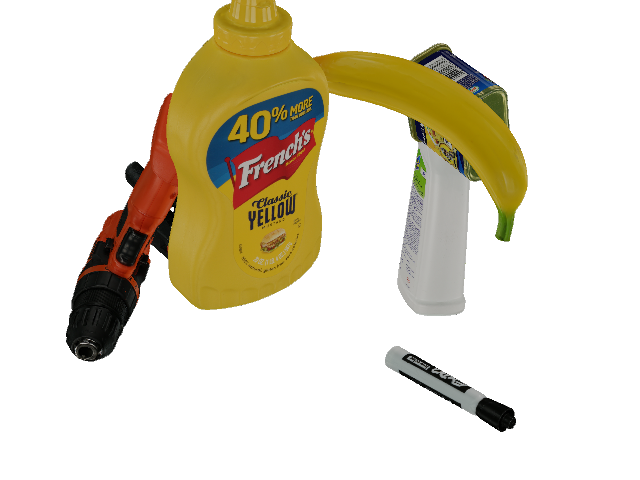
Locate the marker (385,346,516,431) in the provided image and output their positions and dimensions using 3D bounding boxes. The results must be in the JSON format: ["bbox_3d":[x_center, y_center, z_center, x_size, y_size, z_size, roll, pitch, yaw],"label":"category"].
[{"bbox_3d":[0.097,0.111,0.802,0.020,0.020,0.121,0,19,-44],"label":"marker"}]

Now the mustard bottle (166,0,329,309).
[{"bbox_3d":[-0.039,-0.056,0.595,0.096,0.192,0.058,-22,44,-30],"label":"mustard bottle"}]

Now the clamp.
[{"bbox_3d":[-0.136,-0.037,1.107,0.120,0.039,0.171,-11,39,-8],"label":"clamp"}]

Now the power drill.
[{"bbox_3d":[-0.145,-0.013,0.862,0.057,0.188,0.184,26,30,-16],"label":"power drill"}]

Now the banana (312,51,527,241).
[{"bbox_3d":[0.080,-0.084,0.763,0.198,0.069,0.037,40,5,0],"label":"banana"}]

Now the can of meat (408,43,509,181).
[{"bbox_3d":[0.125,-0.114,0.967,0.057,0.102,0.084,-32,49,-15],"label":"can of meat"}]

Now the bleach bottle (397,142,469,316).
[{"bbox_3d":[0.135,-0.048,1.200,0.068,0.251,0.102,-1,24,-12],"label":"bleach bottle"}]
